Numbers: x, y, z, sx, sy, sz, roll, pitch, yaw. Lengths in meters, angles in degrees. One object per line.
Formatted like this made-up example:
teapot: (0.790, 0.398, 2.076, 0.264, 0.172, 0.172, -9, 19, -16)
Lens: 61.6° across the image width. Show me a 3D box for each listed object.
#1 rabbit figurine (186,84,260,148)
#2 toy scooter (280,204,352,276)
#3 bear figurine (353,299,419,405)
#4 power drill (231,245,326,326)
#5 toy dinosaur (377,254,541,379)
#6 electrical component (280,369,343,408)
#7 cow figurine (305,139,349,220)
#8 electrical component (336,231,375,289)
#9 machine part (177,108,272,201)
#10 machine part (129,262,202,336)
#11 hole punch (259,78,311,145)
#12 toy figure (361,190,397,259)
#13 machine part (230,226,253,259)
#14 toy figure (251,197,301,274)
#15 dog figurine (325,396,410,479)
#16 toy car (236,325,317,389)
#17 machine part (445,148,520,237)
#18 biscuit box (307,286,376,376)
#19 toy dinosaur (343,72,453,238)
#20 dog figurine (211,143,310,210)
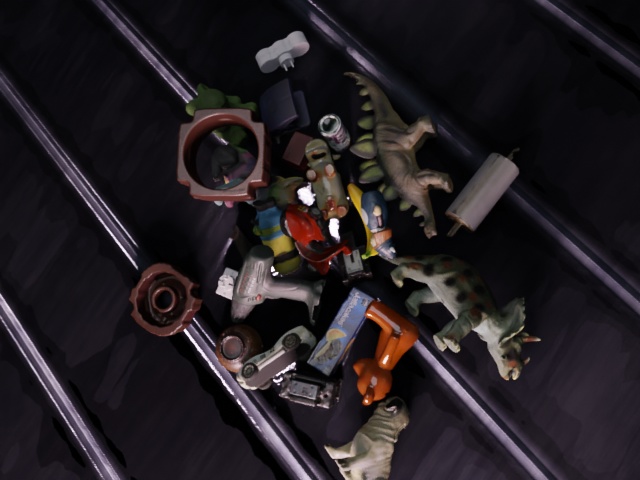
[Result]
rabbit figurine: (-0.246, -0.326, 1.319, 0.159, 0.170, 0.121, 31, 87, 17)
toy scooter: (-0.002, -0.004, 1.185, 0.135, 0.075, 0.183, -10, 115, 38)
bear figurine: (0.122, 0.242, 1.148, 0.132, 0.120, 0.196, 35, 94, 21)
power drill: (-0.096, 0.125, 1.218, 0.207, 0.086, 0.231, 19, 125, 9)
toy dinosaur: (0.285, 0.110, 1.135, 0.192, 0.131, 0.405, -30, 63, -10)
electrical component: (-0.019, 0.317, 1.155, 0.115, 0.134, 0.058, 8, 82, 13)
cow figurine: (0.016, -0.143, 1.256, 0.086, 0.127, 0.194, -17, 90, 11)
electrical component: (0.076, 0.044, 1.227, 0.075, 0.047, 0.119, -21, 58, 8)
machine part: (-0.212, -0.189, 1.211, 0.202, 0.087, 0.201, 1, 84, 5)
machine part: (-0.377, 0.146, 1.319, 0.179, 0.056, 0.179, -2, 80, 13)
hole punch: (-0.094, -0.322, 1.326, 0.116, 0.092, 0.142, -17, 79, 14)
toy figure: (0.128, -0.030, 1.167, 0.058, 0.064, 0.154, -16, 85, 26)
machine part: (-0.171, 0.030, 1.287, 0.084, 0.039, 0.139, -48, 65, 38)
toy figure: (-0.102, -0.006, 1.234, 0.082, 0.089, 0.180, -12, 112, 15)
dog figurine: (0.132, 0.441, 1.122, 0.190, 0.121, 0.172, -32, 111, -14)
toy car: (-0.098, 0.269, 1.213, 0.202, 0.073, 0.056, -36, 46, 5)
machine part: (0.355, -0.103, 1.175, 0.079, 0.079, 0.243, 37, 89, 18)
biscuit box: (0.052, 0.202, 1.198, 0.059, 0.062, 0.202, 30, 88, 16)
toy dinosaur: (0.172, -0.213, 1.231, 0.199, 0.105, 0.471, -19, 68, 14)
dog figurine: (-0.140, -0.148, 1.292, 0.219, 0.108, 0.191, -6, 82, 8)
